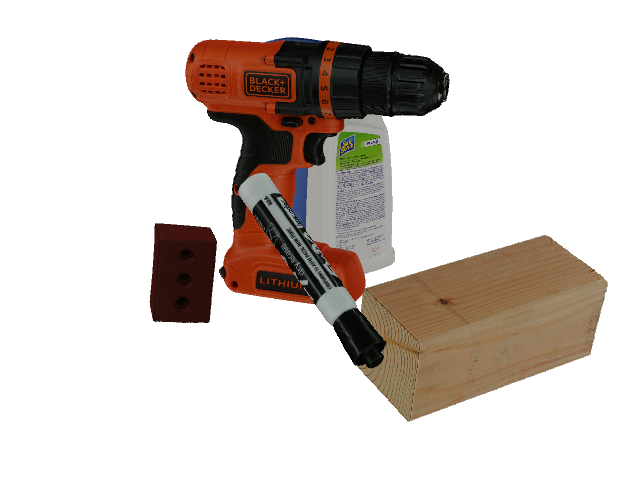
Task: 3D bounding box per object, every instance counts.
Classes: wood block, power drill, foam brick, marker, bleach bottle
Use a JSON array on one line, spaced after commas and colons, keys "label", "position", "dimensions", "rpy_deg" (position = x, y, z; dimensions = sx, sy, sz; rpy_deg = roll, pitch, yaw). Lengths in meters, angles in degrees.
[{"label": "wood block", "position": [0.145, 0.074, 0.965], "dimensions": [0.205, 0.090, 0.091], "rpy_deg": [-15, 37, -26]}, {"label": "power drill", "position": [-0.003, -0.049, 0.758], "dimensions": [0.185, 0.188, 0.057], "rpy_deg": [7, 22, 17]}, {"label": "foam brick", "position": [-0.124, 0.029, 0.960], "dimensions": [0.053, 0.078, 0.051], "rpy_deg": [2, 14, -13]}, {"label": "marker", "position": [-0.004, 0.015, 0.537], "dimensions": [0.020, 0.121, 0.020], "rpy_deg": [-27, -28, -16]}, {"label": "bleach bottle", "position": [0.036, -0.084, 1.135], "dimensions": [0.102, 0.251, 0.068], "rpy_deg": [-15, 34, -28]}]

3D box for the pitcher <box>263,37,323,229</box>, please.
[{"label": "pitcher", "position": [-0.021, -0.134, 1.386], "dimensions": [0.144, 0.243, 0.149], "rpy_deg": [0, 23, -18]}]
